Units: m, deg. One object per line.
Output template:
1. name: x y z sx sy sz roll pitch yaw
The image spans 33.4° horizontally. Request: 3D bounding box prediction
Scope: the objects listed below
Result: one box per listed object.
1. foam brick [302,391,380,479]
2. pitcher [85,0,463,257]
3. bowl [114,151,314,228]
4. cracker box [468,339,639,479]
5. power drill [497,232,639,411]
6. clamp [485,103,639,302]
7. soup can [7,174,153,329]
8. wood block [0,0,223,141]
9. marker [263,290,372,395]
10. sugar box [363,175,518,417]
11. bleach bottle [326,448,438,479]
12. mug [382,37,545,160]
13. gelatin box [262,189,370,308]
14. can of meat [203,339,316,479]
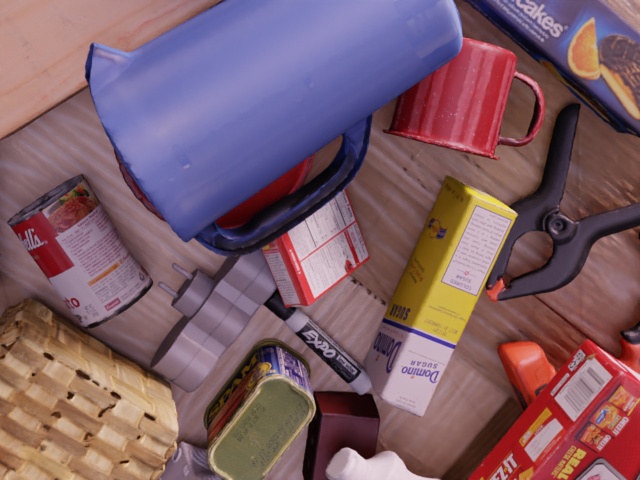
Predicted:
1. foam brick: 0.017 0.172 0.891 0.051 0.053 0.078 7 102 -7
2. pitcher: -0.025 -0.105 0.735 0.243 0.149 0.145 -31 74 -2
3. bowl: -0.081 -0.077 0.824 0.162 0.055 0.162 -1 103 -5
4. cracker box: 0.247 0.200 0.859 0.213 0.072 0.164 32 101 -22
5. power drill: 0.249 0.087 0.893 0.187 0.057 0.184 -24 104 0
6. clamp: 0.191 -0.024 0.868 0.171 0.039 0.120 -39 78 9
7. soup can: -0.184 0.009 0.826 0.068 0.068 0.102 -32 105 2
8. wood block: -0.172 -0.163 0.776 0.206 0.091 0.090 -31 103 2
9. marker: -0.003 0.083 0.886 0.020 0.020 0.121 -45 103 5
10. sugar box: 0.091 0.042 0.849 0.048 0.093 0.176 24 99 -10
11. bleach bottle: 0.106 0.243 0.874 0.250 0.068 0.102 41 58 -21
12. mug: 0.114 -0.108 0.816 0.117 0.093 0.081 15 96 10
13. gelatin box: -0.005 0.001 0.838 0.030 0.089 0.073 -8 110 43
14. can of meat: -0.049 0.141 0.862 0.057 0.084 0.102 36 97 -12
